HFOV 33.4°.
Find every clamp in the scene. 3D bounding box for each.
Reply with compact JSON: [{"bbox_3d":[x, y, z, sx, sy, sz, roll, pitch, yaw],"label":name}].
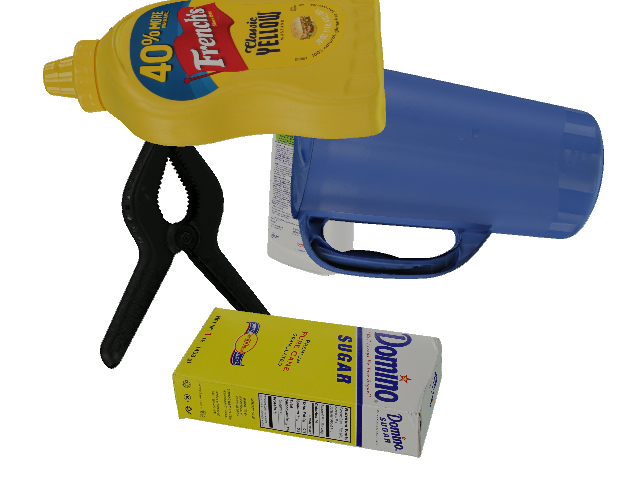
[{"bbox_3d":[-0.116,0.002,0.938,0.164,0.210,0.036,-1,0,-34],"label":"clamp"}]

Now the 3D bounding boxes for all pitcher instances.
[{"bbox_3d":[0.097,-0.058,0.869,0.242,0.149,0.145,8,35,-7],"label":"pitcher"}]

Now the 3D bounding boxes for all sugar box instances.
[{"bbox_3d":[-0.007,0.097,0.760,0.176,0.048,0.093,4,30,14],"label":"sugar box"}]

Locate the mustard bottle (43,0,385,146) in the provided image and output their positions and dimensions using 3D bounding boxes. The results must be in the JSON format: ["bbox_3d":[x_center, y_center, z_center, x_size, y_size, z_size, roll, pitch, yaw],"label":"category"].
[{"bbox_3d":[-0.060,-0.097,0.602,0.191,0.096,0.058,-3,-34,4],"label":"mustard bottle"}]

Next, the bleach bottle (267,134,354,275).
[{"bbox_3d":[-0.006,-0.096,1.137,0.103,0.251,0.067,17,23,38],"label":"bleach bottle"}]
